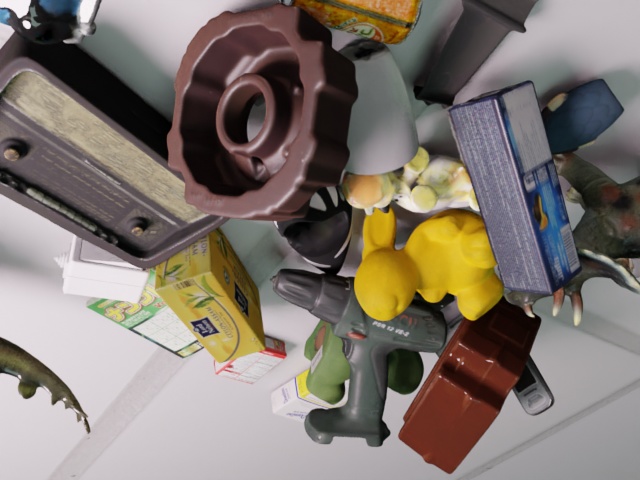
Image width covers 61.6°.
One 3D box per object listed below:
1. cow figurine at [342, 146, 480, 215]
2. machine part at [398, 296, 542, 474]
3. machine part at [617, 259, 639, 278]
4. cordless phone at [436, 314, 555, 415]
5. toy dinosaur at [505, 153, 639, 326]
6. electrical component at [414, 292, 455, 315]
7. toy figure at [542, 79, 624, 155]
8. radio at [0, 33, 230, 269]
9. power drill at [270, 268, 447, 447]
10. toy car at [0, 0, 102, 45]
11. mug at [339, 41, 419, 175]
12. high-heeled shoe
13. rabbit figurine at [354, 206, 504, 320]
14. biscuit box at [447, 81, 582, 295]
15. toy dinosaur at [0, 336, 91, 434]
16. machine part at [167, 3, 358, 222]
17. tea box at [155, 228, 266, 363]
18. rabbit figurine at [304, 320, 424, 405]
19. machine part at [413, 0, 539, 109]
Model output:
[{"bbox_3d":[0.097,-0.062,0.582,0.167,0.098,0.068,-2,92,-13],"label":"cow figurine"},{"bbox_3d":[0.190,0.177,0.694,0.087,0.201,0.201,30,127,17],"label":"machine part"},{"bbox_3d":[0.496,0.000,0.755,0.243,0.079,0.079,-16,137,1],"label":"machine part"},{"bbox_3d":[0.268,0.194,0.820,0.088,0.184,0.146,18,129,-36],"label":"cordless phone"},{"bbox_3d":[0.401,-0.037,0.607,0.405,0.192,0.131,-20,139,8],"label":"toy dinosaur"},{"bbox_3d":[0.166,0.087,0.795,0.063,0.021,0.094,-37,126,22],"label":"electrical component"},{"bbox_3d":[0.247,-0.109,0.586,0.154,0.064,0.058,-35,172,28],"label":"toy figure"},{"bbox_3d":[-0.203,-0.070,0.494,0.131,0.073,0.229,-32,134,18],"label":"radio"},{"bbox_3d":[0.035,0.148,0.680,0.232,0.086,0.207,10,94,-12],"label":"power drill"},{"bbox_3d":[-0.204,-0.201,0.333,0.161,0.103,0.109,22,125,-20],"label":"toy car"},{"bbox_3d":[0.035,-0.125,0.505,0.110,0.081,0.107,-10,127,3],"label":"mug"},{"bbox_3d":[-0.001,-0.002,0.569,0.086,0.145,0.248,-19,136,6],"label":"high-heeled shoe"},{"bbox_3d":[0.109,0.023,0.617,0.173,0.163,0.121,-26,142,-20],"label":"rabbit figurine"},{"bbox_3d":[0.194,-0.047,0.529,0.059,0.063,0.202,-28,105,-28],"label":"biscuit box"},{"bbox_3d":[-0.420,0.062,0.486,0.471,0.199,0.105,29,126,-35],"label":"toy dinosaur"},{"bbox_3d":[-0.050,-0.097,0.434,0.179,0.179,0.056,-42,153,27],"label":"machine part"},{"bbox_3d":[-0.126,0.060,0.637,0.068,0.098,0.169,-18,139,4],"label":"tea box"},{"bbox_3d":[0.079,0.159,0.785,0.170,0.121,0.159,22,106,-14],"label":"rabbit figurine"},{"bbox_3d":[0.139,-0.183,0.495,0.084,0.039,0.138,11,130,-32],"label":"machine part"}]
